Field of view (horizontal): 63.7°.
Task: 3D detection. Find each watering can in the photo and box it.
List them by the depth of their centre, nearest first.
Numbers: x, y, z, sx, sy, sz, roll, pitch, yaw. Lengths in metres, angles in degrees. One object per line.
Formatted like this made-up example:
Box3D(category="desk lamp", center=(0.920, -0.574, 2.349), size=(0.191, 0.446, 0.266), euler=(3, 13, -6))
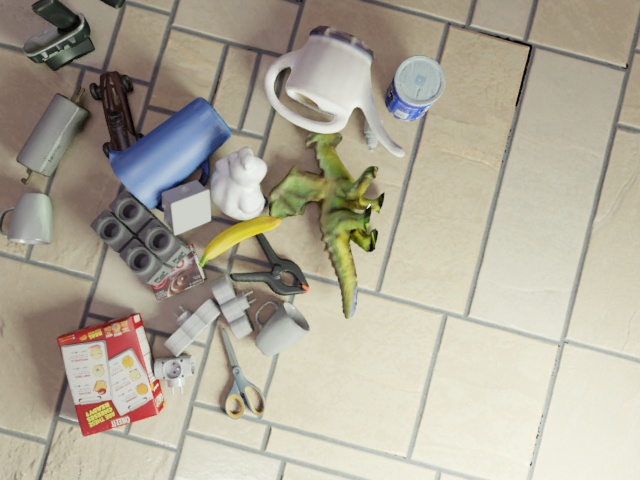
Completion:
Box3D(category="watering can", center=(0.052, -0.324, 1.104), size=(0.348, 0.103, 0.225), euler=(24, 87, 7))

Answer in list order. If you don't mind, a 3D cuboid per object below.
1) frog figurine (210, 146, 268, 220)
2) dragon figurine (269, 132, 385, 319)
Box3D(category="frog figurine", center=(-0.165, -0.115, 1.063), size=(0.123, 0.157, 0.138), euler=(-24, 82, -15))
Box3D(category="dragon figurine", center=(0.003, -0.056, 1.116), size=(0.243, 0.121, 0.412), euler=(12, 85, 17))
